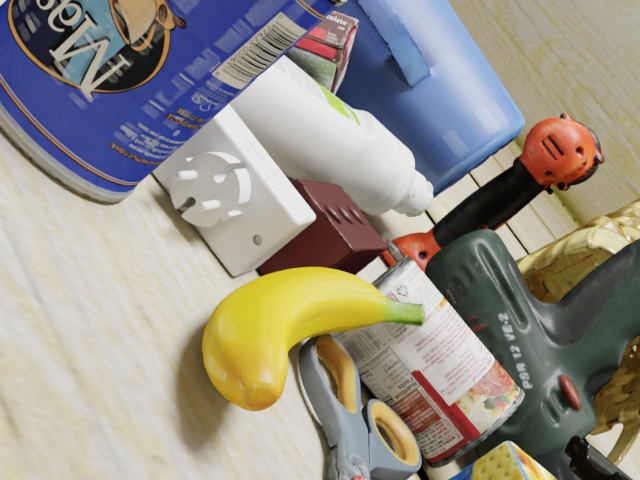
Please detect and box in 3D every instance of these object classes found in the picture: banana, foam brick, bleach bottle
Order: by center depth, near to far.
[{"bbox_3d":[-0.012,0.038,0.492,0.197,0.070,0.037,-18,110,-65],"label":"banana"},{"bbox_3d":[-0.004,0.001,0.618,0.053,0.051,0.078,53,15,10],"label":"foam brick"},{"bbox_3d":[-0.021,-0.076,0.655,0.250,0.068,0.102,30,21,-33],"label":"bleach bottle"}]

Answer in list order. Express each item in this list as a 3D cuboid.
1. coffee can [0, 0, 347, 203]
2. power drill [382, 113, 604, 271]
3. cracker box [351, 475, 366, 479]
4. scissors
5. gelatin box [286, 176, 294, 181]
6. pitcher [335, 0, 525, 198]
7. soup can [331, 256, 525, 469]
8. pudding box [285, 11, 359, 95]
[{"bbox_3d":[-0.074,-0.099,0.478,0.102,0.140,0.103,46,16,-17],"label":"coffee can"},{"bbox_3d":[0.147,-0.029,0.872,0.057,0.188,0.184,53,16,12],"label":"power drill"},{"bbox_3d":[0.056,0.192,0.295,0.164,0.072,0.214,44,15,-26],"label":"cracker box"},{"bbox_3d":[0.025,0.115,0.498,0.096,0.016,0.202,43,17,-27],"label":"scissors"},{"bbox_3d":[-0.019,-0.061,0.770,0.073,0.030,0.089,49,12,-10],"label":"gelatin box"},{"bbox_3d":[0.051,-0.156,0.843,0.149,0.145,0.243,-33,85,-43],"label":"pitcher"},{"bbox_3d":[0.057,0.068,0.604,0.102,0.068,0.068,50,15,2],"label":"soup can"},{"bbox_3d":[-0.026,-0.130,0.724,0.090,0.039,0.113,22,-14,0],"label":"pudding box"}]
